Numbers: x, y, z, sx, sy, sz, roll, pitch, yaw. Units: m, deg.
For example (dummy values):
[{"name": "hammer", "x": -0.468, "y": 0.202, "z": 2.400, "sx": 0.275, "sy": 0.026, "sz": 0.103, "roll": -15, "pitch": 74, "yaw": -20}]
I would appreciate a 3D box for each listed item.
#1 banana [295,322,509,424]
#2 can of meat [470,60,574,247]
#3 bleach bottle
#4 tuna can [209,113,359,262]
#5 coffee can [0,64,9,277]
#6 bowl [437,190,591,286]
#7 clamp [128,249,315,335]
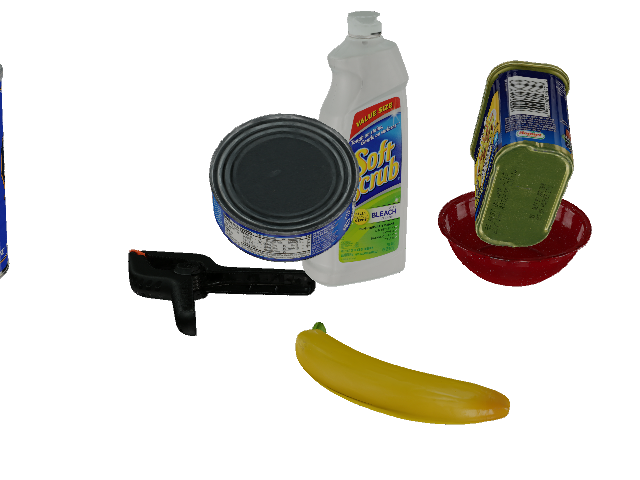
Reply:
[{"name": "banana", "x": 0.045, "y": 0.101, "z": 0.808, "sx": 0.198, "sy": 0.037, "sz": 0.069, "roll": 21, "pitch": 38, "yaw": 40}, {"name": "can of meat", "x": 0.138, "y": -0.057, "z": 0.735, "sx": 0.057, "sy": 0.084, "sz": 0.102, "roll": 7, "pitch": -42, "yaw": 0}, {"name": "bleach bottle", "x": 0.033, "y": -0.087, "z": 1.005, "sx": 0.102, "sy": 0.251, "sz": 0.068, "roll": -10, "pitch": 24, "yaw": -22}, {"name": "tuna can", "x": -0.021, "y": -0.030, "z": 0.619, "sx": 0.086, "sy": 0.086, "sz": 0.034, "roll": 0, "pitch": -34, "yaw": -2}, {"name": "coffee can", "x": -0.259, "y": -0.046, "z": 0.702, "sx": 0.103, "sy": 0.140, "sz": 0.103, "roll": 4, "pitch": 22, "yaw": -2}, {"name": "bowl", "x": 0.206, "y": 0.002, "z": 1.145, "sx": 0.162, "sy": 0.055, "sz": 0.162, "roll": -1, "pitch": 30, "yaw": 0}, {"name": "clamp", "x": -0.133, "y": 0.045, "z": 1.071, "sx": 0.210, "sy": 0.036, "sz": 0.164, "roll": 12, "pitch": 21, "yaw": 37}]
